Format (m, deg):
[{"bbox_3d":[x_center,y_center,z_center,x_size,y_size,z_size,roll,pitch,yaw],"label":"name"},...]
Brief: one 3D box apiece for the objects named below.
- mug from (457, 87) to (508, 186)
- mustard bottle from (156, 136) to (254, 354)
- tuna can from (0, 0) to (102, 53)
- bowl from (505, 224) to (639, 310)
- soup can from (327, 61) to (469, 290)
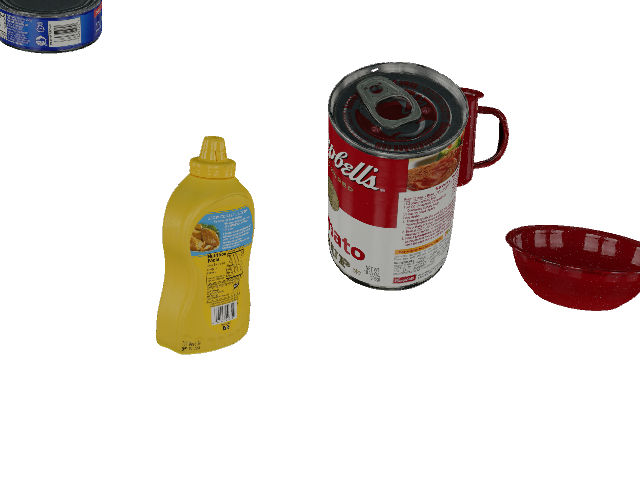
[{"bbox_3d":[0.111,-0.094,0.962,0.117,0.081,0.093,2,15,3],"label":"mug"},{"bbox_3d":[-0.101,0.001,0.964,0.058,0.192,0.096,17,20,38],"label":"mustard bottle"},{"bbox_3d":[-0.213,-0.178,0.830,0.086,0.034,0.086,5,35,-3],"label":"tuna can"},{"bbox_3d":[0.269,0.031,1.101,0.162,0.055,0.162,5,17,-2],"label":"bowl"},{"bbox_3d":[0.037,-0.031,0.549,0.068,0.068,0.102,0,-42,0],"label":"soup can"}]
